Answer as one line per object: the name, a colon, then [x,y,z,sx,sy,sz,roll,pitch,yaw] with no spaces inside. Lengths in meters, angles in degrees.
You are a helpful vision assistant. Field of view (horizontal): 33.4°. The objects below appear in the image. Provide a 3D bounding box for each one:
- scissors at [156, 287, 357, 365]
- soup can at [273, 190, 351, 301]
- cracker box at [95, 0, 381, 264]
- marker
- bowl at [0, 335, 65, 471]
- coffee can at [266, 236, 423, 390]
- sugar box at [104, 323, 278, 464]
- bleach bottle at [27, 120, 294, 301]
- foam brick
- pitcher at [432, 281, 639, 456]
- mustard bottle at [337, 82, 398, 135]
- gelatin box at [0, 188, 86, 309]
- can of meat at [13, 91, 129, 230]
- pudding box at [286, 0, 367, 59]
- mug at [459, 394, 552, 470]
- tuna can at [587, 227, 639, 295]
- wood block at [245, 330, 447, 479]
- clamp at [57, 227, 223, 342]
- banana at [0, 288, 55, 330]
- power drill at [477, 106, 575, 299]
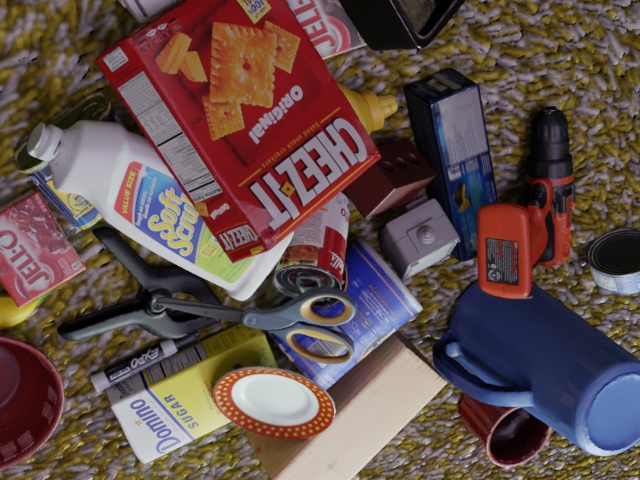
scissors: [-0.052,0.064,1.046,0.201,0.016,0.096,23,120,-9]
soup can: [-0.007,0.001,1.069,0.068,0.102,0.068,6,149,3]
cracker box: [-0.065,-0.114,0.932,0.164,0.072,0.213,-41,103,-33]
marker: [-0.181,0.123,1.114,0.121,0.020,0.020,-26,123,-9]
bowl: [-0.334,0.149,1.037,0.162,0.055,0.162,-10,119,-19]
coffee can: [0.023,0.079,1.131,0.140,0.103,0.102,-41,124,0]
sugar box: [-0.131,0.161,1.140,0.176,0.048,0.093,-27,123,-11]
bleach bottle: [-0.148,-0.034,0.959,0.250,0.068,0.103,26,110,-33]
foam brick: [0.067,-0.064,1.082,0.078,0.053,0.051,-20,160,-48]
pitcher: [0.246,0.139,1.177,0.144,0.243,0.149,32,94,-31]
mustard bottle: [-0.013,-0.105,1.047,0.191,0.058,0.096,-21,123,-14]
gelatin box: [-0.272,0.008,0.991,0.073,0.030,0.089,-32,108,-12]
can of meat: [-0.212,-0.071,0.977,0.102,0.057,0.084,-37,126,-3]
pudding box: [-0.005,-0.223,0.983,0.090,0.039,0.113,-18,115,6]
mug: [0.223,0.226,1.309,0.093,0.082,0.117,-11,119,-19]
tuna can: [0.363,0.025,1.265,0.086,0.086,0.033,-28,125,-9]
wood block: [0.028,0.190,1.199,0.206,0.090,0.090,-45,125,3]
clamp: [-0.177,0.066,1.074,0.171,0.039,0.120,25,105,-32]
banana: [-0.348,0.042,0.990,0.197,0.037,0.069,25,74,-35]
power drill: [0.225,-0.034,1.136,0.187,0.057,0.184,-37,126,-52]
